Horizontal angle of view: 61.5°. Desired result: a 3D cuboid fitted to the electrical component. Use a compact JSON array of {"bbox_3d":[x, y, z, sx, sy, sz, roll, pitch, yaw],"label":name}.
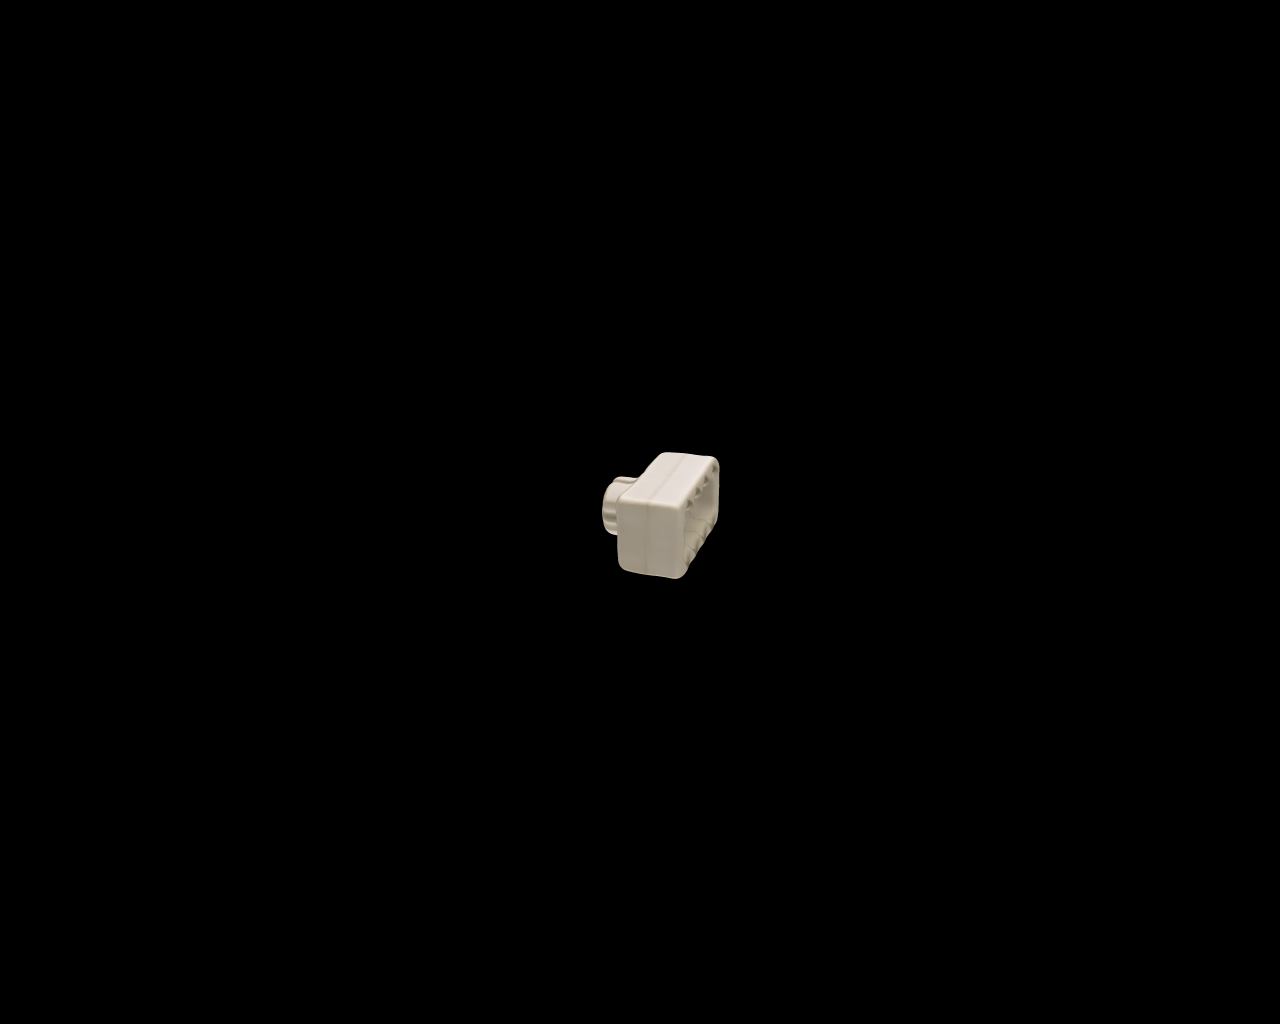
[{"bbox_3d":[0.001,-0.003,0.650,0.076,0.047,0.083,8,26,18],"label":"electrical component"}]
